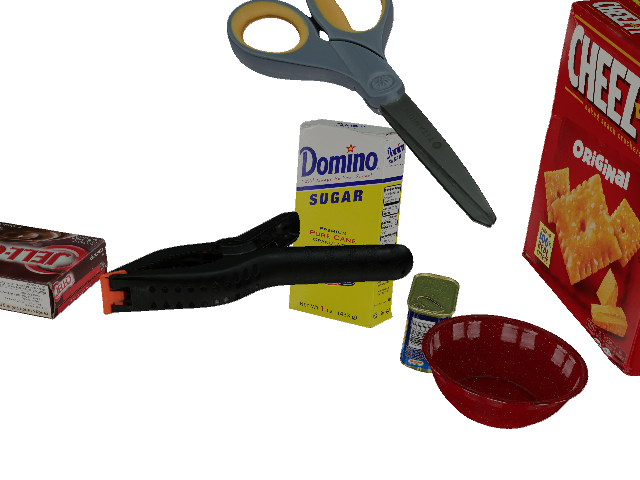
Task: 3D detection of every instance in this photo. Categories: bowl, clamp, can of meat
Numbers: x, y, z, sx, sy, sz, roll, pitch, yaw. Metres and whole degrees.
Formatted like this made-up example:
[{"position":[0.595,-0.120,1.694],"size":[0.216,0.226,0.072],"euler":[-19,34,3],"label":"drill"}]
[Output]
[{"position":[0.175,0.135,1.043],"size":[0.162,0.055,0.162],"euler":[5,26,-3],"label":"bowl"},{"position":[-0.051,0.019,0.756],"size":[0.209,0.036,0.165],"euler":[-14,17,-37],"label":"clamp"},{"position":[0.131,0.100,1.292],"size":[0.057,0.084,0.102],"euler":[11,25,7],"label":"can of meat"}]

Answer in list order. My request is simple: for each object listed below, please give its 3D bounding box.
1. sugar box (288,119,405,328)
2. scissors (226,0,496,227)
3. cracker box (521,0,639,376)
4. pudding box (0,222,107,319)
[{"position":[0.023,-0.017,0.966],"size":[0.093,0.176,0.048],"euler":[11,17,31],"label":"sugar box"},{"position":[0.010,-0.071,0.514],"size":[0.096,0.202,0.016],"euler":[-14,-39,1],"label":"scissors"},{"position":[0.218,-0.039,0.741],"size":[0.072,0.214,0.164],"euler":[-7,34,-16],"label":"cracker box"},{"position":[-0.249,0.023,0.892],"size":[0.114,0.039,0.090],"euler":[7,24,17],"label":"pudding box"}]
